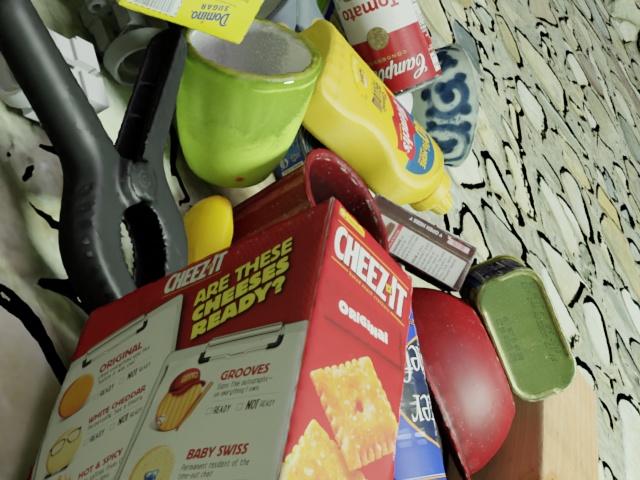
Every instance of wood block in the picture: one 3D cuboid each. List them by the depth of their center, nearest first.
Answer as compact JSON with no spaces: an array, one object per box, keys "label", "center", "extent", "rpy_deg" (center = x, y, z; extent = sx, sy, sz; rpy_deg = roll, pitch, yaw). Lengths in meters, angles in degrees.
[{"label":"wood block","center":[0.163,0.178,0.851],"extent":[0.090,0.091,0.206],"rpy_deg":[51,29,-20]}]

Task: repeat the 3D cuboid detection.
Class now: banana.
[{"label":"banana","center":[-0.070,0.043,0.643],"extent":[0.069,0.037,0.198],"rpy_deg":[62,18,-56]}]

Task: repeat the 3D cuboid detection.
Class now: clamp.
[{"label":"clamp","center":[-0.116,-0.035,0.577],"extent":[0.164,0.036,0.210],"rpy_deg":[12,70,-62]}]

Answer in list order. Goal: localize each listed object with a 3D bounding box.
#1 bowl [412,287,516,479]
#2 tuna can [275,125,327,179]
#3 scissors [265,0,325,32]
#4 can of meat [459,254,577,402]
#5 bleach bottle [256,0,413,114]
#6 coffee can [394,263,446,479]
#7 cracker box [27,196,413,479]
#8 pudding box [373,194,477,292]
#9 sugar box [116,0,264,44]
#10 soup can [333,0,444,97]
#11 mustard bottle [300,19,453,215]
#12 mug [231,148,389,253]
[{"label":"bowl","center":[0.100,0.096,0.787],"extent":[0.162,0.055,0.162],"rpy_deg":[165,-98,-90]},{"label":"tuna can","center":[0.000,-0.055,0.852],"extent":[0.086,0.034,0.086],"rpy_deg":[40,34,-35]},{"label":"scissors","center":[-0.029,-0.208,0.866],"extent":[0.096,0.016,0.202],"rpy_deg":[-22,110,-35]},{"label":"can of meat","center":[0.149,0.066,0.803],"extent":[0.084,0.057,0.102],"rpy_deg":[-81,148,-87]},{"label":"bleach bottle","center":[0.013,-0.184,0.959],"extent":[0.250,0.068,0.102],"rpy_deg":[49,42,-26]},{"label":"coffee can","center":[0.014,0.093,0.638],"extent":[0.102,0.103,0.140],"rpy_deg":[11,65,-56]},{"label":"cracker box","center":[-0.050,0.104,0.447],"extent":[0.072,0.164,0.213],"rpy_deg":[44,39,-31]},{"label":"pudding box","center":[0.071,0.004,0.828],"extent":[0.090,0.039,0.113],"rpy_deg":[29,-4,2]},{"label":"sugar box","center":[-0.115,-0.196,0.693],"extent":[0.093,0.048,0.176],"rpy_deg":[12,27,-41]},{"label":"soup can","center":[0.056,-0.175,0.903],"extent":[0.102,0.069,0.068],"rpy_deg":[69,26,-12]},{"label":"mustard bottle","center":[0.046,-0.082,0.853],"extent":[0.191,0.058,0.096],"rpy_deg":[43,31,-32]},{"label":"mug","center":[-0.005,0.001,0.738],"extent":[0.117,0.082,0.093],"rpy_deg":[29,41,-46]}]
